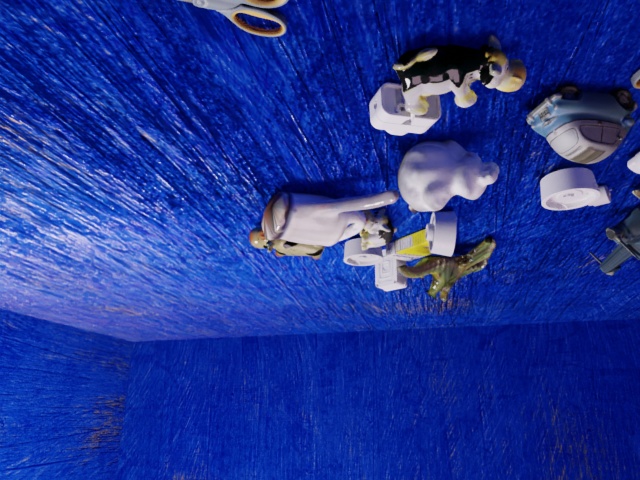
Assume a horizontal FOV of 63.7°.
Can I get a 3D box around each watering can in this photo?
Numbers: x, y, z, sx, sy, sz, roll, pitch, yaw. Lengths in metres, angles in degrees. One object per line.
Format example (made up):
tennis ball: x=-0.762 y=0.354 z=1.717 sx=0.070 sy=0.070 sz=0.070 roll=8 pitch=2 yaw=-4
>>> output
watering can: x=0.003 y=-0.055 z=1.101 sx=0.224 sy=0.106 sz=0.342 roll=8 pitch=-20 yaw=-21

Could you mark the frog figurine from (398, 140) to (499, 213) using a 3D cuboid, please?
frog figurine: x=0.218 y=-0.111 z=0.893 sx=0.159 sy=0.139 sz=0.121 roll=4 pitch=-38 yaw=53

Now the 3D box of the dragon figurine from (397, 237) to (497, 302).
dragon figurine: x=0.375 y=0.057 z=1.439 sx=0.241 sy=0.124 sz=0.407 roll=-38 pitch=-25 yaw=15
